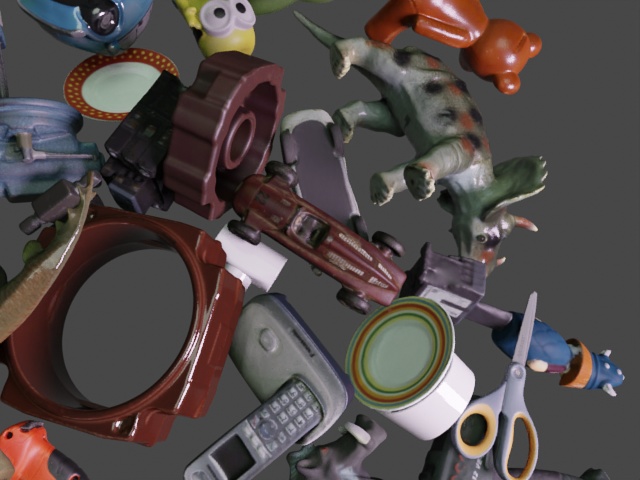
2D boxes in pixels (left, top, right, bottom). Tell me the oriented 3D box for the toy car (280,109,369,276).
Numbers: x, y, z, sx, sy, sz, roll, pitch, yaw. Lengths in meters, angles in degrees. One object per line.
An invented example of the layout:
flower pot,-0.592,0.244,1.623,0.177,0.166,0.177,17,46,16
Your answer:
toy car,0.003,-0.056,0.625,0.073,0.056,0.201,-13,80,-7

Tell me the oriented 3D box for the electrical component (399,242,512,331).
electrical component,0.157,0.057,0.606,0.119,0.074,0.048,18,50,-1

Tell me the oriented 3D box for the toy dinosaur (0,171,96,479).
toy dinosaur,-0.343,0.132,0.437,0.471,0.105,0.199,-36,66,3

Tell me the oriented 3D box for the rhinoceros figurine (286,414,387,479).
rhinoceros figurine,0.000,0.261,0.532,0.112,0.073,0.190,42,73,15

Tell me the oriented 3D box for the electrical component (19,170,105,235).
electrical component,-0.249,-0.034,0.537,0.094,0.063,0.021,-37,74,4

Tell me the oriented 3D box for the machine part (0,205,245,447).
machine part,-0.188,0.076,0.511,0.202,0.087,0.201,12,72,13

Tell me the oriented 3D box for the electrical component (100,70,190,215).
electrical component,-0.173,-0.092,0.573,0.058,0.115,0.134,28,72,3

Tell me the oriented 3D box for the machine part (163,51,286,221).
machine part,-0.097,-0.110,0.559,0.056,0.179,0.179,24,72,8

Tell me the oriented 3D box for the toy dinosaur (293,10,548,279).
toy dinosaur,0.127,-0.147,0.647,0.192,0.131,0.405,-16,73,-27

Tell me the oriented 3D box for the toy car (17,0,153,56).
toy car,-0.248,-0.269,0.613,0.109,0.102,0.161,30,65,9

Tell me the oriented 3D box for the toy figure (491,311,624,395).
toy figure,0.276,0.132,0.621,0.154,0.058,0.064,27,77,-7

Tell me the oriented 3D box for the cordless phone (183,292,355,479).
cordless phone,-0.072,0.157,0.536,0.184,0.088,0.147,-38,74,-10

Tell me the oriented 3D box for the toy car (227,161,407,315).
toy car,-0.001,-0.002,0.560,0.202,0.053,0.089,34,78,2

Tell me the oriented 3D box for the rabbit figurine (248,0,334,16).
rabbit figurine,-0.041,-0.359,0.668,0.170,0.121,0.159,42,79,6

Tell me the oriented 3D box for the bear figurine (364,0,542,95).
bear figurine,0.179,-0.270,0.702,0.195,0.132,0.120,35,72,-18

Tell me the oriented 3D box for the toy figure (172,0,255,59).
toy figure,-0.138,-0.294,0.656,0.082,0.089,0.180,-33,73,-2

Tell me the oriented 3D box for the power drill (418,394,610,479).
power drill,0.193,0.292,0.556,0.207,0.086,0.232,15,70,2

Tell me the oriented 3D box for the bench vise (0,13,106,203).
bench vise,-0.343,-0.120,0.539,0.224,0.129,0.240,-10,83,-17
